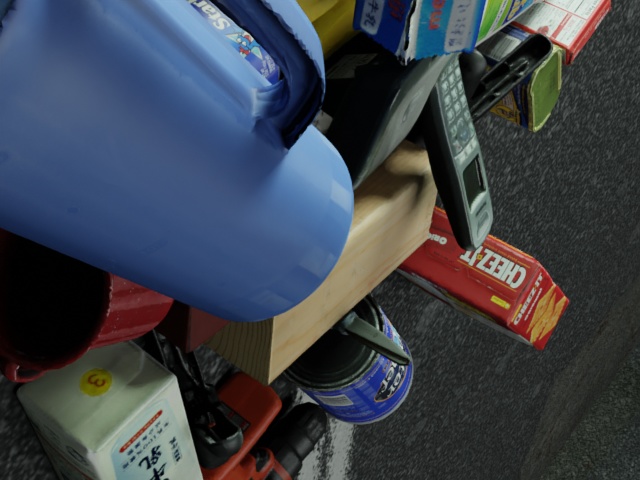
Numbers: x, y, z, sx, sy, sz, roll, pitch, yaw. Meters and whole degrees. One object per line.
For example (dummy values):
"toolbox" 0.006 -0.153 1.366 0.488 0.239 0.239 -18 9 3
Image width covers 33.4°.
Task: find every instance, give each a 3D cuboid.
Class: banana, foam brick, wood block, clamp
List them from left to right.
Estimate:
"foam brick" -0.092 0.022 0.673 0.051 0.078 0.053 -33 146 -43
"clamp" -0.095 0.114 0.786 0.039 0.120 0.172 -17 164 -16
"wood block" -0.005 0.000 0.803 0.205 0.091 0.090 -39 149 -38
"banana" 0.041 -0.161 0.723 0.197 0.070 0.037 -39 141 -27
"clamp" 0.096 -0.091 0.884 0.210 0.036 0.164 -47 166 25

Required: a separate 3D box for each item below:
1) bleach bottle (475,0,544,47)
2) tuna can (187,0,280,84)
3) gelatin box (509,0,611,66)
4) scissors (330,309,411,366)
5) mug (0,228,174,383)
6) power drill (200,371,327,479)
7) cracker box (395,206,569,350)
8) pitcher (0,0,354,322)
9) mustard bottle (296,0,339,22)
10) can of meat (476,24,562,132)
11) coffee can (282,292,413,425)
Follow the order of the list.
"bleach bottle" 0.154 -0.228 0.884 0.250 0.068 0.103 -36 151 -46
"tuna can" -0.063 -0.101 0.574 0.033 0.086 0.086 -47 154 -29
"gelatin box" 0.211 -0.210 0.982 0.073 0.089 0.030 -53 156 -14
"scissors" 0.003 0.072 0.834 0.096 0.202 0.016 -39 118 5
"mug" -0.136 0.029 0.585 0.117 0.093 0.081 -61 162 14
"power drill" -0.062 0.192 0.960 0.184 0.057 0.187 -49 155 -22
"cracker box" 0.149 0.033 1.057 0.072 0.164 0.213 -61 157 -2
"pitcher" -0.077 -0.051 0.454 0.145 0.149 0.242 -56 141 0
"mustard bottle" -0.020 -0.205 0.569 0.096 0.058 0.191 -54 156 -16
"can of meat" 0.173 -0.153 0.981 0.057 0.084 0.102 -53 156 -13
"coffee can" 0.022 0.103 0.964 0.103 0.103 0.140 -55 156 -9
